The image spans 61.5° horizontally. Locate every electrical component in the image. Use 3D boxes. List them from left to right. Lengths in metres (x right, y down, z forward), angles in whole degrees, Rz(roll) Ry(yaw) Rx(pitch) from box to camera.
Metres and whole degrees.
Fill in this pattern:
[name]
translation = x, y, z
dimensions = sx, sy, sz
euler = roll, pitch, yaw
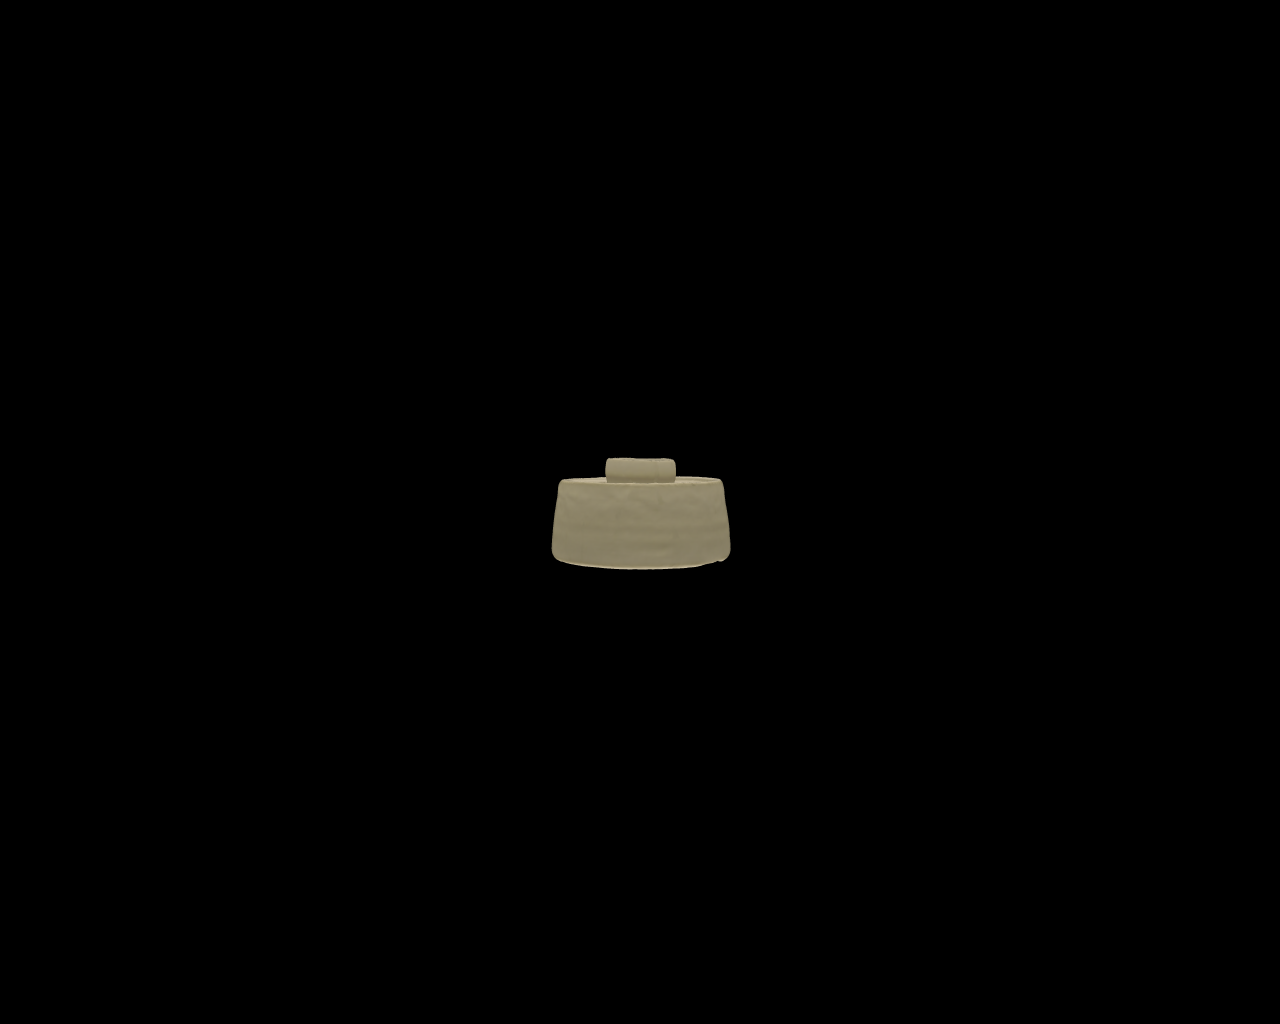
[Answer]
[electrical component]
translation = 0.001, -0.003, 0.650
dimensions = 0.108, 0.060, 0.108
euler = 0, 5, 0
